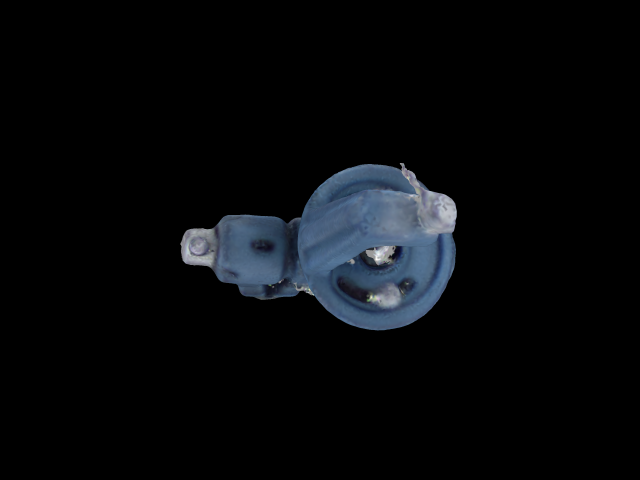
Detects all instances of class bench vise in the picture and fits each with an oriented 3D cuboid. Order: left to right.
[{"bbox_3d":[0.007,0.013,0.398,0.207,0.220,0.121,-18,81,-2],"label":"bench vise"}]
